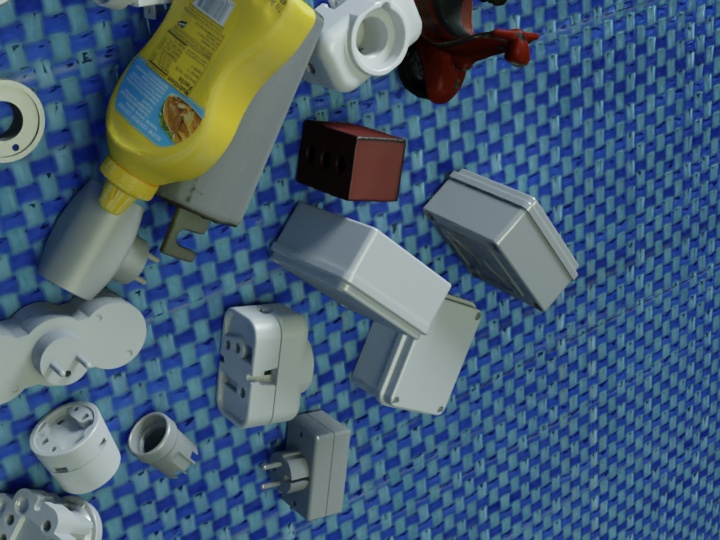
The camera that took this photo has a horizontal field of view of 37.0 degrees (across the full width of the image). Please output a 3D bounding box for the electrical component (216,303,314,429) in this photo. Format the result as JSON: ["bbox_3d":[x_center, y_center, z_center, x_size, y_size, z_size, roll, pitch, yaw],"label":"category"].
[{"bbox_3d":[-0.078,0.078,0.891,0.059,0.054,0.095,-4,110,-37],"label":"electrical component"}]

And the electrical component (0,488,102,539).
[{"bbox_3d":[-0.232,0.198,0.808,0.058,0.078,0.057,-63,150,-1],"label":"electrical component"}]

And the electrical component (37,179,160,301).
[{"bbox_3d":[-0.181,-0.014,0.782,0.079,0.043,0.077,32,86,-41],"label":"electrical component"}]

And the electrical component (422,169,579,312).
[{"bbox_3d":[0.128,-0.027,0.974,0.056,0.109,0.108,-48,129,-9],"label":"electrical component"}]

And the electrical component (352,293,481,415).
[{"bbox_3d":[0.053,0.071,0.988,0.078,0.057,0.113,17,96,-41],"label":"electrical component"}]

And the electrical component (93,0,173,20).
[{"bbox_3d":[-0.154,-0.203,0.730,0.055,0.048,0.066,-21,119,-39],"label":"electrical component"}]

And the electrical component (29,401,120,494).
[{"bbox_3d":[-0.213,0.135,0.809,0.055,0.055,0.047,-36,129,-22],"label":"electrical component"}]

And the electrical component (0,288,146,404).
[{"bbox_3d":[-0.216,0.058,0.763,0.138,0.074,0.052,-17,117,-32],"label":"electrical component"}]

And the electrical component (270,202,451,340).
[{"bbox_3d":[0.000,0.000,0.886,0.109,0.109,0.056,35,82,-41],"label":"electrical component"}]

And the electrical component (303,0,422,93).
[{"bbox_3d":[-0.001,-0.185,0.846,0.095,0.059,0.053,-41,127,-19],"label":"electrical component"}]

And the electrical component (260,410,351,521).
[{"bbox_3d":[-0.055,0.176,0.950,0.076,0.047,0.083,-6,111,-36],"label":"electrical component"}]

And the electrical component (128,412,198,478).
[{"bbox_3d":[-0.157,0.142,0.865,0.040,0.040,0.046,-50,135,-12],"label":"electrical component"}]

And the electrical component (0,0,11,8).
[{"bbox_3d":[-0.240,-0.190,0.660,0.058,0.057,0.078,29,88,-41],"label":"electrical component"}]
